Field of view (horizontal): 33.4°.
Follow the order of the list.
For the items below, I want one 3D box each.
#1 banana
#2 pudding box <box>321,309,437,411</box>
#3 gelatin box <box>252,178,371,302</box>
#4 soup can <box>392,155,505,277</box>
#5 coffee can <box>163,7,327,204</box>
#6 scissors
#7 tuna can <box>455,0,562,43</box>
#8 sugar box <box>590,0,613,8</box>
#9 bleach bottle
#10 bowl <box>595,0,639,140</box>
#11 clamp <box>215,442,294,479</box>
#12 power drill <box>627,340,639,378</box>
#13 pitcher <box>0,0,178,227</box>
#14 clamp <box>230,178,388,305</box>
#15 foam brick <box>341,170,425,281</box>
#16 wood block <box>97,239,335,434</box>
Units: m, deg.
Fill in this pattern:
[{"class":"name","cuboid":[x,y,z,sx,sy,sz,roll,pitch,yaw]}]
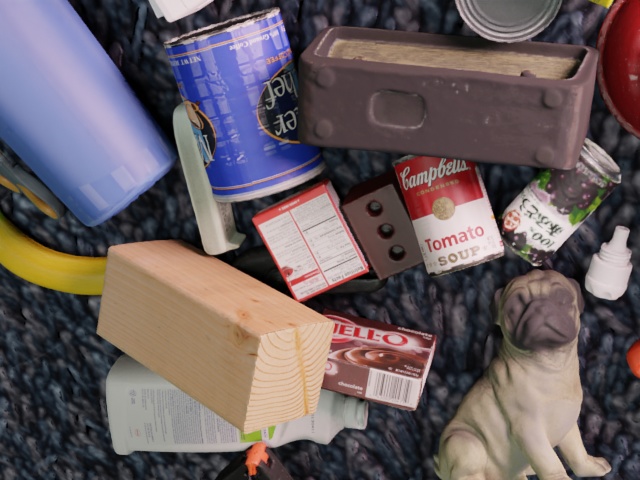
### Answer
[{"class":"banana","cuboid":[-0.249,0.019,1.045,0.198,0.037,0.070,18,115,8]},{"class":"pudding box","cuboid":[0.043,0.107,0.968,0.113,0.090,0.039,14,115,9]},{"class":"gelatin box","cuboid":[-0.006,0.001,0.938,0.073,0.030,0.089,-25,100,16]},{"class":"soup can","cuboid":[0.107,-0.027,0.888,0.069,0.068,0.102,-18,89,21]},{"class":"coffee can","cuboid":[-0.063,-0.114,0.905,0.103,0.102,0.140,-11,107,19]},{"class":"scissors","cuboid":[-0.299,-0.079,0.966,0.096,0.016,0.201,23,161,31]},{"class":"tuna can","cuboid":[0.151,-0.202,0.849,0.086,0.033,0.086,5,112,14]},{"class":"sugar box","cuboid":[0.155,-0.251,0.799,0.176,0.093,0.048,25,155,8]},{"class":"bleach bottle","cuboid":[-0.078,0.167,1.042,0.251,0.068,0.102,3,115,12]},{"class":"bowl","cuboid":[0.295,-0.137,0.824,0.162,0.055,0.162,6,112,14]},{"class":"clamp","cuboid":[-0.071,0.281,1.074,0.165,0.036,0.210,5,129,15]},{"class":"power drill","cuboid":[0.338,0.050,0.881,0.184,0.057,0.188,32,116,2]},{"class":"pitcher","cuboid":[-0.244,-0.131,0.946,0.145,0.149,0.243,-37,101,9]},{"class":"clamp","cuboid":[-0.023,0.037,0.988,0.120,0.039,0.172,47,116,2]},{"class":"foam brick","cuboid":[0.062,-0.015,0.937,0.053,0.051,0.078,-24,102,22]},{"class":"wood block","cuboid":[-0.097,0.077,0.942,0.206,0.090,0.091,25,111,38]}]
